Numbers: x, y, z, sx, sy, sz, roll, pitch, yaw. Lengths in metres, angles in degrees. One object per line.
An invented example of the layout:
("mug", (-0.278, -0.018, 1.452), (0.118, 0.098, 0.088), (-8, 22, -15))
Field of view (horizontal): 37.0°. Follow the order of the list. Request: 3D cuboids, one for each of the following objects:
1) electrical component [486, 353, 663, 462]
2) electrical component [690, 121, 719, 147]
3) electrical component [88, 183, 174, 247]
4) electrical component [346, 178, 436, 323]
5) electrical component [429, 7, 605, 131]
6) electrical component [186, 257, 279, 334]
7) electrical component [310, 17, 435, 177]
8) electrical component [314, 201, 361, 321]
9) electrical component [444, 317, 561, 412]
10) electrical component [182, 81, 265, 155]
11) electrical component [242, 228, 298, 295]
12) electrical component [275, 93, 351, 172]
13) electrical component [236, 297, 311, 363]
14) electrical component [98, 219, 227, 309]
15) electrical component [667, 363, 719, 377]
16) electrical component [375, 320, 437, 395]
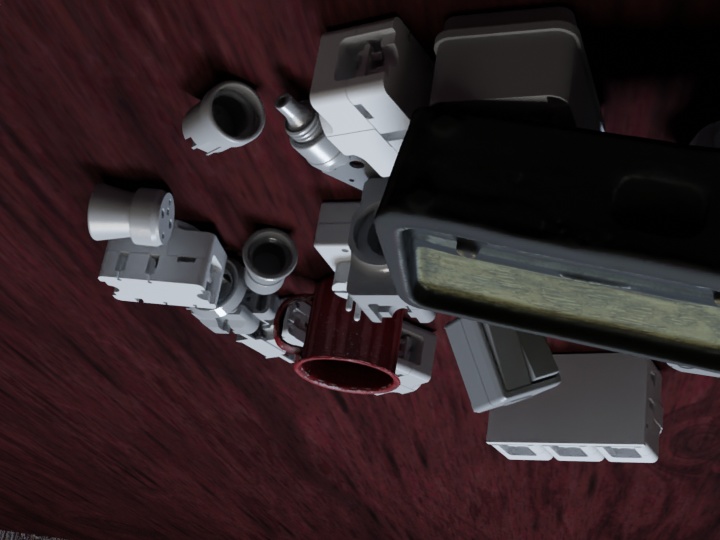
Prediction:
("electrical component", (0.205, 0.132, 1.022), (0.150, 0.089, 0.062), (-4, 153, 28))
("electrical component", (0.216, -0.044, 0.630), (0.080, 0.080, 0.051), (11, 152, -4))
("electrical component", (-0.175, -0.042, 0.827), (0.055, 0.045, 0.045), (6, 157, 6))
("electrical component", (0.026, -0.016, 0.741), (0.050, 0.089, 0.055), (-1, 155, 22))
("electrical component", (0.090, -0.089, 0.601), (0.078, 0.057, 0.113), (0, 155, 22))
("electrical component", (-0.118, 0.021, 0.935), (0.078, 0.058, 0.057), (1, 158, 19))
("electrical component", (0.013, -0.097, 0.622), (0.056, 0.050, 0.089), (-5, 153, 31))
("electrical component", (0.000, 0.000, 0.817), (0.047, 0.075, 0.083), (0, 155, 21))
("electrical component", (0.119, 0.063, 0.903), (0.062, 0.096, 0.061), (-13, 167, -27))
("electrical component", (-0.088, -0.095, 0.682), (0.040, 0.040, 0.046), (23, 160, -28))
("electrical component", (-0.076, -0.004, 0.883), (0.044, 0.044, 0.065), (12, 162, -6))
("electrical component", (-0.031, -0.090, 0.676), (0.035, 0.035, 0.061), (-8, 149, 34))
("electrical component", (-0.075, 0.052, 1.010), (0.064, 0.042, 0.081), (-12, 149, 34))
("electrical component", (-0.161, -0.006, 0.889), (0.089, 0.055, 0.050), (5, 156, 11))
("electrical component", (0.281, 0.049, 0.853), (0.080, 0.051, 0.080), (8, 156, 3))
("electrical component", (0.029, 0.085, 1.034), (0.056, 0.050, 0.089), (24, 153, -29))
